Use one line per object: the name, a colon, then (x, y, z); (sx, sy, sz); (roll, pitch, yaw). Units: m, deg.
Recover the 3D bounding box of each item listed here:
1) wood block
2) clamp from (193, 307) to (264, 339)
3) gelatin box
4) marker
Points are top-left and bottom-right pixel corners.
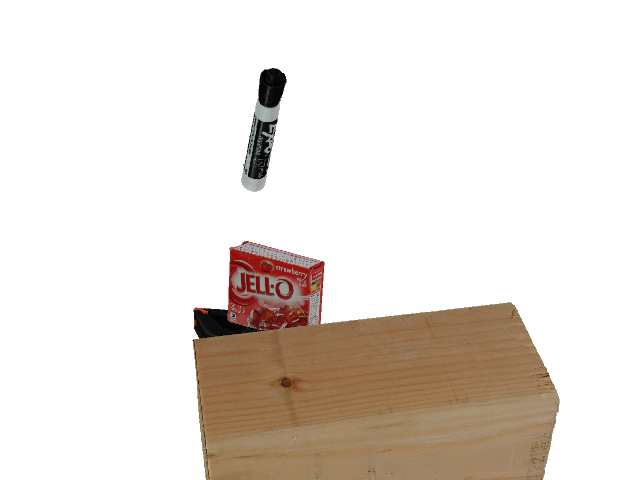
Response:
wood block: (0.029, 0.109, 0.661); (0.206, 0.090, 0.091); (-6, 38, -8)
clamp: (-0.075, 0.121, 1.244); (0.210, 0.036, 0.164); (13, 21, 29)
gelatin box: (-0.042, 0.047, 0.969); (0.089, 0.073, 0.030); (14, 21, 28)
marker: (-0.042, -0.081, 0.788); (0.020, 0.020, 0.121); (0, -37, -12)
